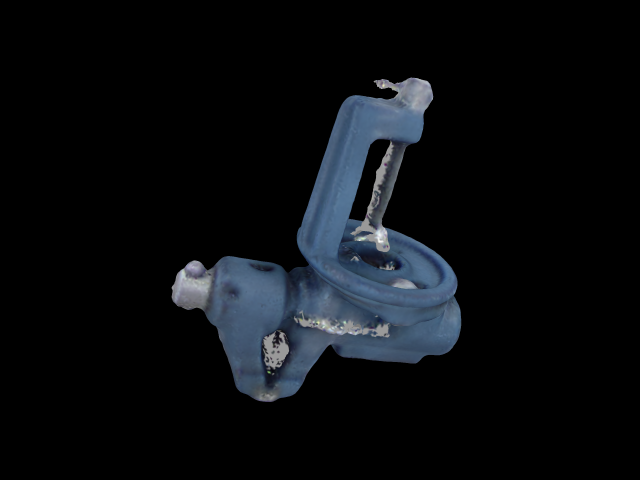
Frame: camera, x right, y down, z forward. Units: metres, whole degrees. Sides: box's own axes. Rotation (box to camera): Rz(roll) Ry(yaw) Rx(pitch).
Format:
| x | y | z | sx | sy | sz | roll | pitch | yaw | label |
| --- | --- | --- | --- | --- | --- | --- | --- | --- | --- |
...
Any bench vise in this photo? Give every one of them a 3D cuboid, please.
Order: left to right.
| x | y | z | sx | sy | sz | roll | pitch | yaw | label |
| --- | --- | --- | --- | --- | --- | --- | --- | --- | --- |
| 0.010 | 0.006 | 0.391 | 0.208 | 0.220 | 0.121 | -15 | 31 | -27 | bench vise |
